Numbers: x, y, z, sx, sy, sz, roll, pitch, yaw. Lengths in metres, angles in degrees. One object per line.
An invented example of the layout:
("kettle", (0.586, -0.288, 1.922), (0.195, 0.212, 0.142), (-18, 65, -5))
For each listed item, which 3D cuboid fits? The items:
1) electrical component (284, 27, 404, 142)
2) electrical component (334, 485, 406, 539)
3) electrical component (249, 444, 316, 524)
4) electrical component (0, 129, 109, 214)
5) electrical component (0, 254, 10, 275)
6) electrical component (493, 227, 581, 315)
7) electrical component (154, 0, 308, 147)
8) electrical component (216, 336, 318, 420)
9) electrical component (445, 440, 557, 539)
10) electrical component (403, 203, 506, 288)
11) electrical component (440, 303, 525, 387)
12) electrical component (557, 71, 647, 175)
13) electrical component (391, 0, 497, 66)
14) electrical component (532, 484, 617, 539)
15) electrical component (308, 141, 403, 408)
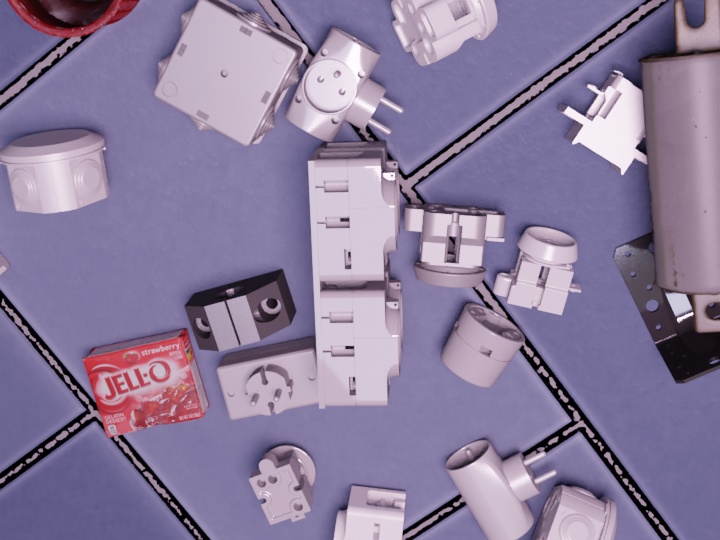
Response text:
("electrical component", (-0.006, -0.133, 0.826), (0.079, 0.044, 0.077), (30, 104, -3))
("electrical component", (0.006, 0.235, 0.916), (0.056, 0.050, 0.089), (6, 104, 3))
("electrical component", (-0.063, 0.176, 0.903), (0.048, 0.055, 0.066), (-22, 102, 9))
("electrical component", (-0.237, -0.078, 0.839), (0.080, 0.080, 0.051), (-4, 109, 5))
("electrical component", (-0.344, -0.015, 0.877), (0.056, 0.050, 0.089), (-38, 99, 12))
("electrical component", (0.144, -0.001, 0.849), (0.066, 0.048, 0.055), (12, 112, 1))
("electrical component", (-0.100, -0.152, 0.826), (0.100, 0.048, 0.099), (29, 105, -3))
("electrical component", (-0.072, 0.094, 0.872), (0.083, 0.075, 0.047), (-12, 103, 7))
("electrical component", (0.124, 0.177, 0.896), (0.079, 0.043, 0.077), (-29, 100, 11))
("electrical component", (0.072, -0.019, 0.843), (0.078, 0.058, 0.057), (4, 102, 2))
("electrical component", (0.097, 0.061, 0.864), (0.055, 0.055, 0.047), (28, 108, -3))
("electrical component", (0.195, -0.113, 0.819), (0.081, 0.042, 0.063), (31, 103, -5))
("electrical component", (0.064, -0.189, 0.795), (0.057, 0.078, 0.058), (-29, 101, -11))
("electrical component", (0.175, 0.218, 0.885), (0.051, 0.080, 0.080), (22, 105, 4))
("electrical component", (0.000, 0.000, 0.828), (0.060, 0.105, 0.186), (-1, 104, 4))
